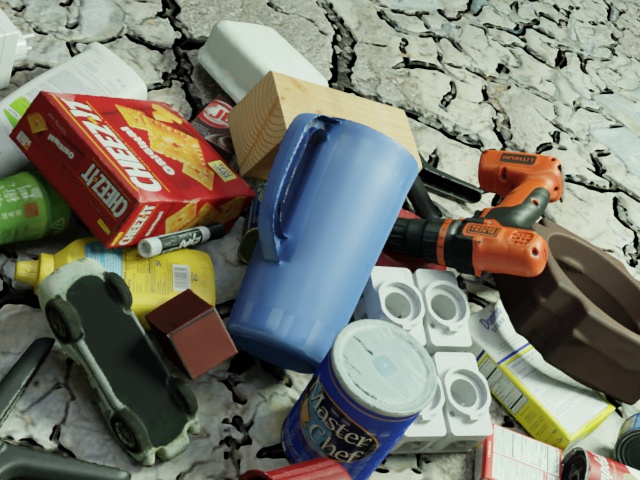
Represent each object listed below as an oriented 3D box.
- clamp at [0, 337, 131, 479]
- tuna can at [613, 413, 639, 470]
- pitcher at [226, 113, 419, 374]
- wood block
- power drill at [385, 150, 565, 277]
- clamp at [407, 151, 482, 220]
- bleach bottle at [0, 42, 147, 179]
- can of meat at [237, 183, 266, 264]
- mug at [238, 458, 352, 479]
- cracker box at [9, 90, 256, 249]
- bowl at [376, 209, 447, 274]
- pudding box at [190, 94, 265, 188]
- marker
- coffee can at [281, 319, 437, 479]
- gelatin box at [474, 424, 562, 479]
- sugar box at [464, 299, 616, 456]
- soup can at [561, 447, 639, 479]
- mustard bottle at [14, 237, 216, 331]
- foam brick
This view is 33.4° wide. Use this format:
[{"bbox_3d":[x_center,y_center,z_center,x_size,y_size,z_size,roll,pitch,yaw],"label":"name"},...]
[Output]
[{"bbox_3d":[-0.283,0.165,0.904,0.209,0.036,0.165,-9,54,-33],"label":"clamp"},{"bbox_3d":[0.361,0.226,1.145,0.086,0.086,0.033,33,41,4],"label":"tuna can"},{"bbox_3d":[-0.007,0.001,1.070,0.149,0.145,0.242,25,72,-8],"label":"pitcher"},{"bbox_3d":[0.008,-0.114,1.240,0.205,0.091,0.090,10,54,-39],"label":"wood block"},{"bbox_3d":[0.182,-0.031,1.189,0.185,0.057,0.187,11,40,26],"label":"power drill"},{"bbox_3d":[0.124,-0.085,1.354,0.120,0.039,0.171,-15,57,-47],"label":"clamp"},{"bbox_3d":[-0.307,-0.129,1.156,0.103,0.068,0.250,40,46,14],"label":"bleach bottle"},{"bbox_3d":[-0.036,-0.010,1.186,0.102,0.058,0.084,17,42,-12],"label":"can of meat"},{"bbox_3d":[-0.011,0.238,0.925,0.081,0.117,0.093,-7,91,-39],"label":"mug"},{"bbox_3d":[-0.187,-0.076,1.107,0.164,0.072,0.213,46,21,17],"label":"cracker box"},{"bbox_3d":[0.085,0.013,1.227,0.162,0.055,0.162,15,44,-15],"label":"bowl"},{"bbox_3d":[-0.097,-0.116,1.267,0.113,0.039,0.090,31,41,2],"label":"pudding box"},{"bbox_3d":[-0.137,-0.001,1.080,0.020,0.020,0.120,45,30,17],"label":"marker"},{"bbox_3d":[0.034,0.156,1.000,0.102,0.140,0.103,15,44,-15],"label":"coffee can"},{"bbox_3d":[0.203,0.236,1.094,0.089,0.030,0.073,22,42,-7],"label":"gelatin box"},{"bbox_3d":[0.231,0.150,1.180,0.093,0.048,0.176,-22,58,-42],"label":"sugar box"},{"bbox_3d":[0.299,0.261,1.092,0.102,0.069,0.068,22,43,-8],"label":"soup can"},{"bbox_3d":[-0.201,0.043,1.047,0.191,0.058,0.096,9,50,-21],"label":"mustard bottle"},{"bbox_3d":[-0.121,0.087,0.991,0.053,0.051,0.078,-31,22,-15],"label":"foam brick"}]
